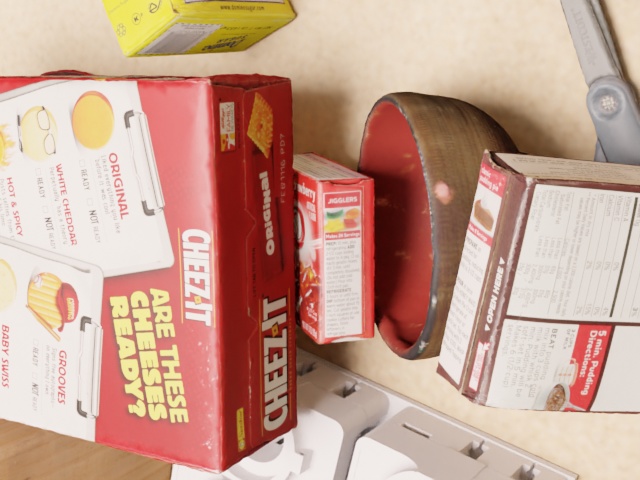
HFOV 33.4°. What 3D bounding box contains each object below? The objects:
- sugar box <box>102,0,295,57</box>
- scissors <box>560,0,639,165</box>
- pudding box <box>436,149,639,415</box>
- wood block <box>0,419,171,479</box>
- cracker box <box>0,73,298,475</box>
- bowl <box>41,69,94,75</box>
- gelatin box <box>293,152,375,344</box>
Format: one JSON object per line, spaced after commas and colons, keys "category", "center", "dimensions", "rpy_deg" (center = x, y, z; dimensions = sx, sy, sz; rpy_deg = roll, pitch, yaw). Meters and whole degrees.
{"category": "sugar box", "center": [-0.084, -0.175, 0.502], "dimensions": [0.048, 0.093, 0.176], "rpy_deg": [-28, 84, 33]}
{"category": "scissors", "center": [0.112, -0.041, 0.454], "dimensions": [0.096, 0.016, 0.202], "rpy_deg": [-36, 80, 32]}
{"category": "pudding box", "center": [0.108, 0.018, 0.398], "dimensions": [0.039, 0.113, 0.090], "rpy_deg": [-137, 53, -63]}
{"category": "wood block", "center": [-0.176, 0.129, 0.555], "dimensions": [0.091, 0.205, 0.090], "rpy_deg": [14, 107, 28]}
{"category": "cracker box", "center": [-0.115, 0.004, 0.503], "dimensions": [0.214, 0.072, 0.164], "rpy_deg": [6, 102, 31]}
{"category": "bowl", "center": [-0.156, -0.014, 0.603], "dimensions": [0.162, 0.055, 0.162], "rpy_deg": [7, 104, 31]}
{"category": "gelatin box", "center": [-0.003, 0.001, 0.499], "dimensions": [0.089, 0.030, 0.073], "rpy_deg": [-147, 55, -67]}
